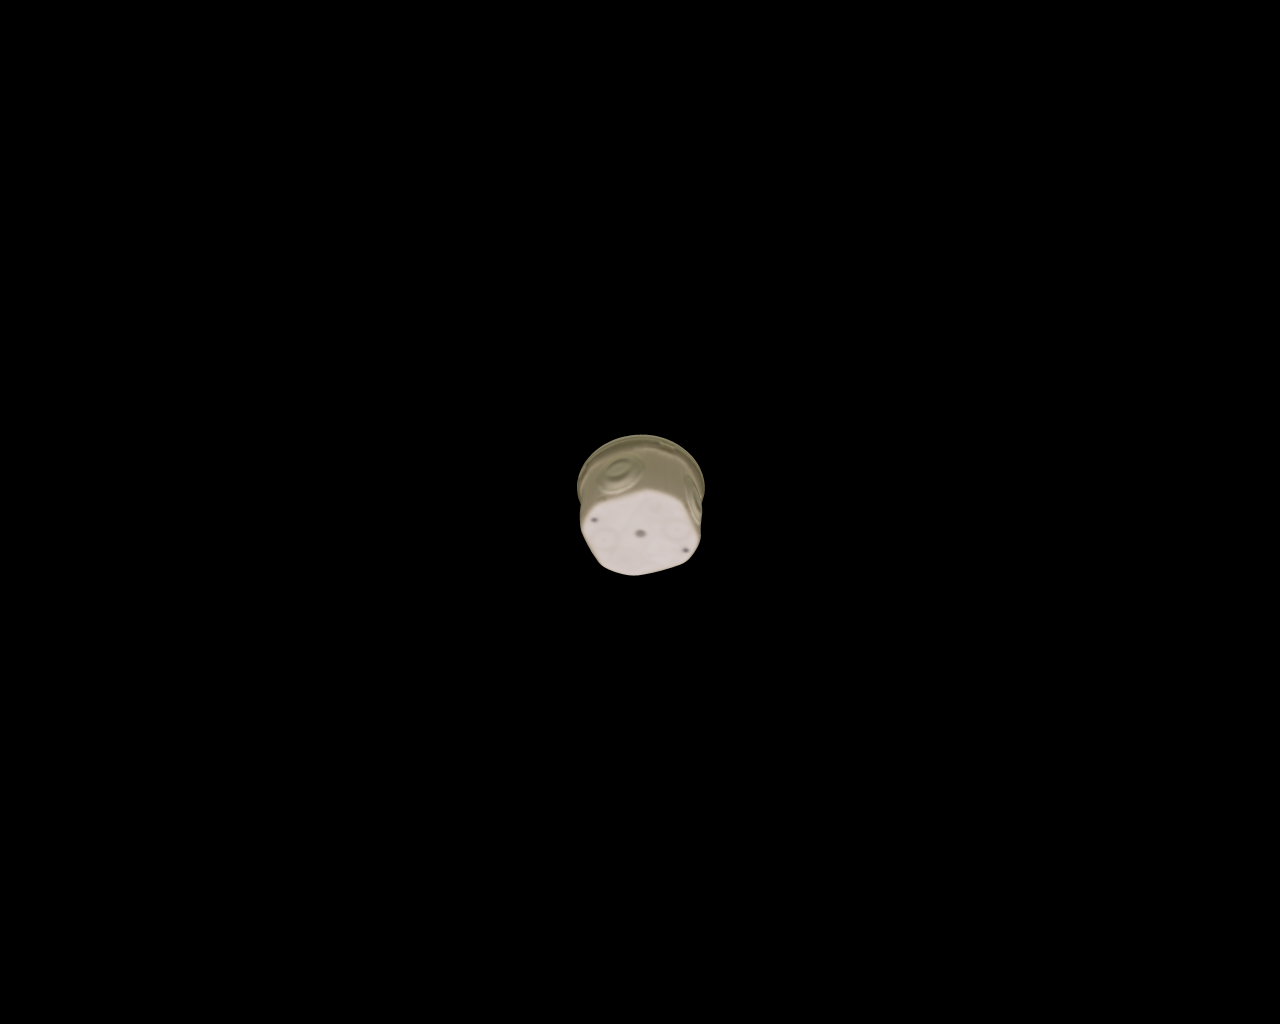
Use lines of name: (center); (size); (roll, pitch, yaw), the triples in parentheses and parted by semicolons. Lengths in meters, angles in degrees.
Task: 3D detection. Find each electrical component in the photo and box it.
electrical component: (0.001, -0.003, 0.650); (0.080, 0.080, 0.051); (0, 41, 0)
